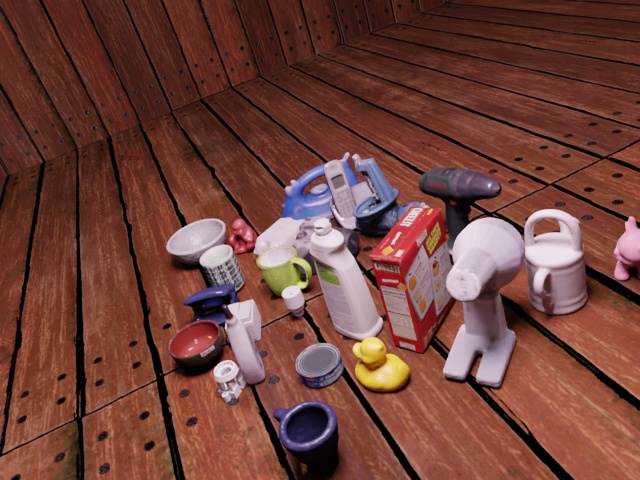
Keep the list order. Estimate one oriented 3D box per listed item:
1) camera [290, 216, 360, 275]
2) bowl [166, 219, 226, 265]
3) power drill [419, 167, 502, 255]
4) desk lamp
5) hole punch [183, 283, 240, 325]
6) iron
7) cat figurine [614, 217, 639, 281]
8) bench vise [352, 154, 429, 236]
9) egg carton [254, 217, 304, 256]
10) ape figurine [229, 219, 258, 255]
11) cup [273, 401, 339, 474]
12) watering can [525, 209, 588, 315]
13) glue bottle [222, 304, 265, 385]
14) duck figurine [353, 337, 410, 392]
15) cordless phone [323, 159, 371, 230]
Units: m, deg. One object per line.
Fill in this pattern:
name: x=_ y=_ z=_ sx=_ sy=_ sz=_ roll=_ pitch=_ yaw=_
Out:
camera: x=0.012 y=0.005 z=1.353 sx=0.136 sy=0.101 sz=0.143 roll=5 pitch=38 yaw=34
bowl: x=-0.321 y=0.016 z=1.538 sx=0.167 sy=0.075 sz=0.167 roll=-13 pitch=31 yaw=8
power drill: x=0.301 y=-0.060 z=1.198 sx=0.076 sy=0.209 sz=0.228 roll=-30 pitch=32 yaw=-18
desk lamp: x=0.270 y=0.096 z=0.958 sx=0.117 sy=0.214 sz=0.203 roll=2 pitch=36 yaw=31
hole punch: x=-0.245 y=0.134 z=1.292 sx=0.108 sy=0.091 sz=0.101 roll=-15 pitch=31 yaw=6
iron: x=-0.008 y=-0.133 z=1.546 sx=0.258 sy=0.142 sz=0.118 roll=-24 pitch=31 yaw=-9
cat figurine: x=0.567 y=0.009 z=1.034 sx=0.067 sy=0.118 sz=0.128 roll=-2 pitch=34 yaw=26
bench vise: x=0.160 y=-0.103 z=1.331 sx=0.206 sy=0.220 sz=0.121 roll=-2 pitch=34 yaw=25
egg carton: x=-0.089 y=0.002 z=1.443 sx=0.107 sy=0.069 sz=0.150 roll=10 pitch=41 yaw=39
ape figurine: x=-0.204 y=-0.014 z=1.507 sx=0.076 sy=0.092 sz=0.077 roll=-36 pitch=35 yaw=-27
cup: x=-0.018 y=0.309 z=0.886 sx=0.117 sy=0.095 sz=0.092 roll=10 pitch=40 yaw=38
watering can: x=0.415 y=0.024 z=1.016 sx=0.100 sy=0.194 sz=0.173 roll=-6 pitch=33 yaw=21
glue bottle: x=-0.149 y=0.187 z=1.073 sx=0.037 sy=0.173 sz=0.078 roll=-20 pitch=31 yaw=-2
duck figurine: x=0.102 y=0.209 z=0.992 sx=0.104 sy=0.086 sz=0.078 roll=8 pitch=40 yaw=37
cordless phone: x=0.088 y=-0.128 z=1.444 sx=0.148 sy=0.185 sz=0.094 roll=-27 pitch=32 yaw=-14
